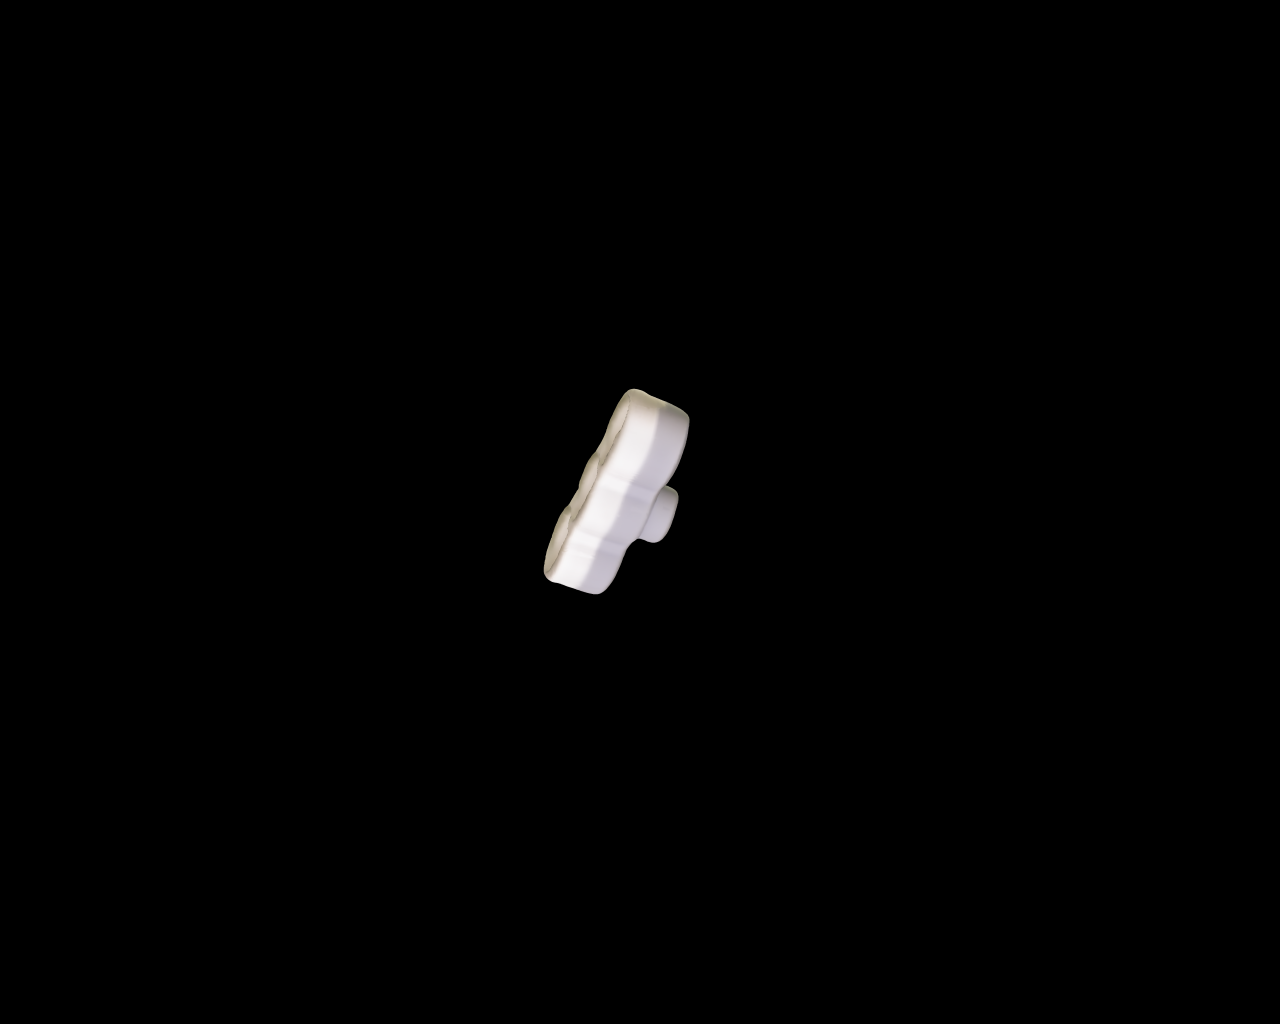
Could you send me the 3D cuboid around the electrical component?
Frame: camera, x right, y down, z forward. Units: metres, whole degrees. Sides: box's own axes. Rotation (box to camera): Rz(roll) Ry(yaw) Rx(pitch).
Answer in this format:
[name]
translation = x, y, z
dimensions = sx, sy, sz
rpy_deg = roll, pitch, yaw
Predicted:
[electrical component]
translation = 0.001, -0.003, 0.650
dimensions = 0.074, 0.138, 0.052
rpy_deg = 21, 32, -14
